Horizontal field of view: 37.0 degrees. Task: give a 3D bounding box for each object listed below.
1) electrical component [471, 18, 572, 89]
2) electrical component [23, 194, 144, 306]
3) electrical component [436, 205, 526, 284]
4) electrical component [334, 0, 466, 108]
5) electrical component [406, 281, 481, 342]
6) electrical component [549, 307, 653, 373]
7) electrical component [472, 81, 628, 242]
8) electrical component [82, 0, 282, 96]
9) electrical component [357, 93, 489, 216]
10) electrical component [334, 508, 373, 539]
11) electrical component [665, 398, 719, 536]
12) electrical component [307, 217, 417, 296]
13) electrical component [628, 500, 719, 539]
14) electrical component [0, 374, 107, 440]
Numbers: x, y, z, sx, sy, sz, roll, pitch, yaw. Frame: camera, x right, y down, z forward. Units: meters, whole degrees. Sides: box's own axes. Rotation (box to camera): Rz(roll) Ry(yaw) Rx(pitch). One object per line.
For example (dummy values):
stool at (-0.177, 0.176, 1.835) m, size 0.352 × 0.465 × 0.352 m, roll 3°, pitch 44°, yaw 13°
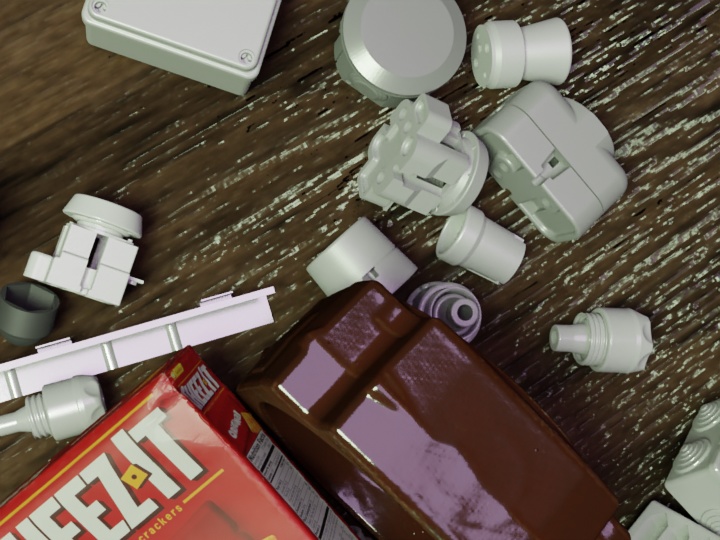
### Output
electrical component at (0.107, -0.144, 0.715) m, size 0.055 × 0.045 × 0.045 m, roll -6°, pitch 85°, yaw -13°
electrical component at (-0.158, -0.012, 0.639) m, size 0.066 × 0.048 × 0.055 m, roll 21°, pitch 82°, yaw -22°
electrical component at (0.079, -0.016, 0.698) m, size 0.046 × 0.040 × 0.040 m, roll 28°, pitch 79°, yaw -14°
electrical component at (0.024, -0.146, 0.693) m, size 0.080 × 0.051 × 0.080 m, roll 1°, pitch 84°, yaw -13°
electrical component at (0.056, 0.029, 0.676) m, size 0.048 × 0.062 × 0.048 m, roll 1°, pitch 84°, yaw -13°
electrical component at (0.157, 0.046, 0.707) m, size 0.062 × 0.043 × 0.043 m, roll 3°, pitch 83°, yaw -11°
electrical component at (0.126, -0.073, 0.706) m, size 0.059 × 0.054 × 0.095 m, roll -43°, pitch 97°, yaw -13°
electrical component at (-0.103, -0.178, 0.665) m, size 0.109 × 0.056 × 0.108 m, roll 18°, pitch 80°, yaw -11°
electrical component at (0.043, -0.068, 0.681) m, size 0.057 × 0.078 × 0.058 m, roll 20°, pitch 40°, yaw -26°
electrical component at (-0.010, 0.174, 0.651) m, size 0.043 × 0.043 × 0.062 m, roll -28°, pitch 102°, yaw -14°
electrical component at (0.255, 0.136, 0.702) m, size 0.099 × 0.048 × 0.099 m, roll 47°, pitch 50°, yaw -5°
electrical component at (0.000, 0.000, 0.671) m, size 0.055 × 0.055 × 0.047 m, roll -42°, pitch 91°, yaw -14°
electrical component at (0.214, 0.199, 0.697) m, size 0.047 × 0.066 × 0.076 m, roll -47°, pitch 124°, yaw -13°
electrical component at (-0.181, 0.084, 0.630) m, size 0.061 × 0.035 × 0.035 m, roll -14°, pitch 87°, yaw -12°
